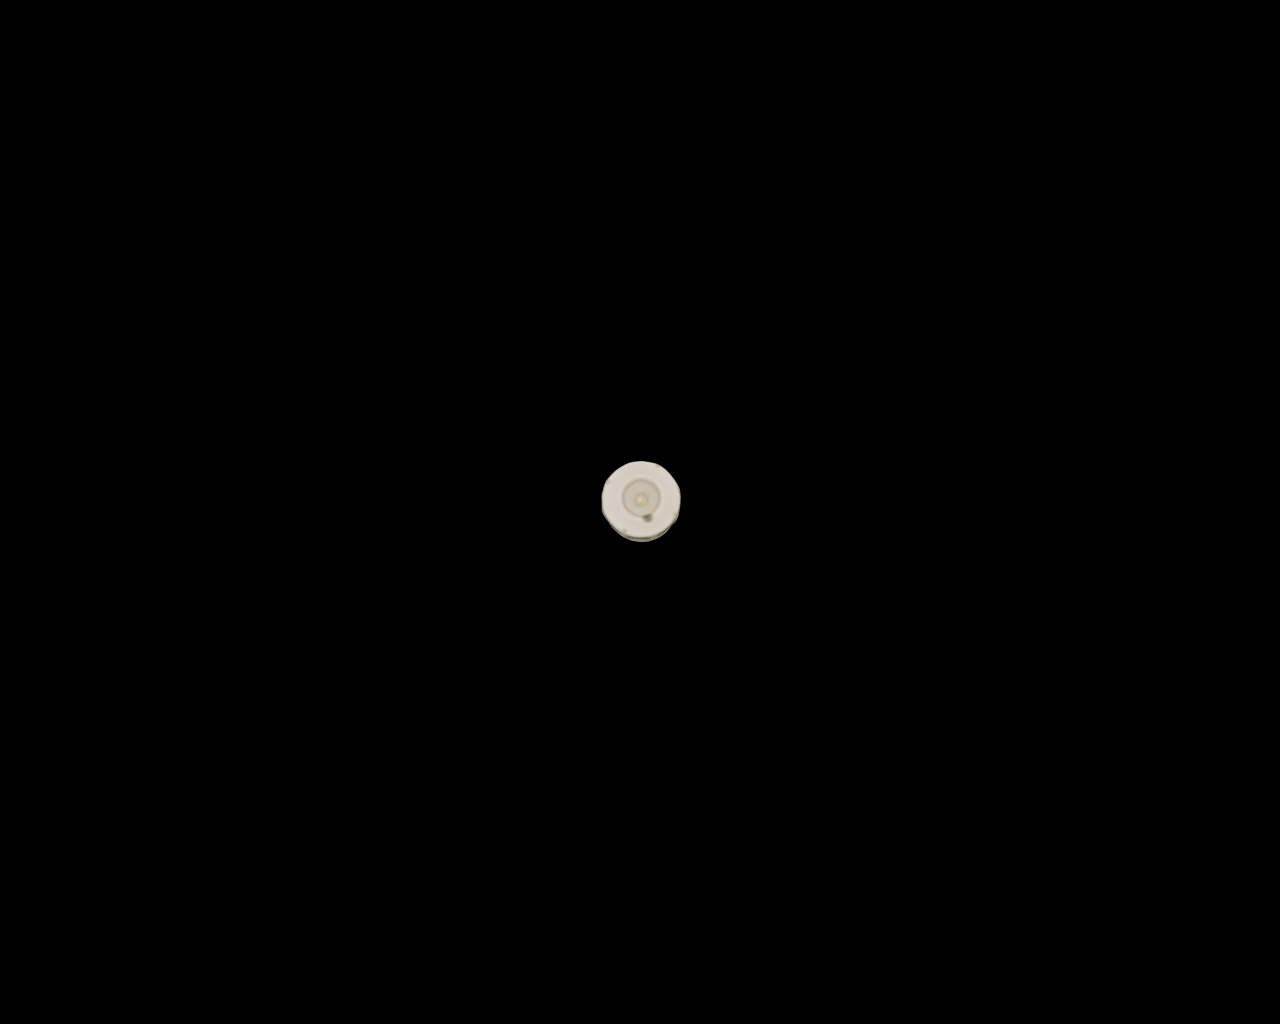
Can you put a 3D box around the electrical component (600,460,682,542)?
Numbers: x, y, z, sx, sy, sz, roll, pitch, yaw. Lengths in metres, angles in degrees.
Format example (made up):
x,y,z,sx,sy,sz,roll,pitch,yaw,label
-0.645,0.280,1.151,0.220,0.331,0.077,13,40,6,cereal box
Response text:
x,y,z,sx,sy,sz,roll,pitch,yaw,label
0.001,-0.003,0.650,0.048,0.048,0.062,0,-12,0,electrical component
